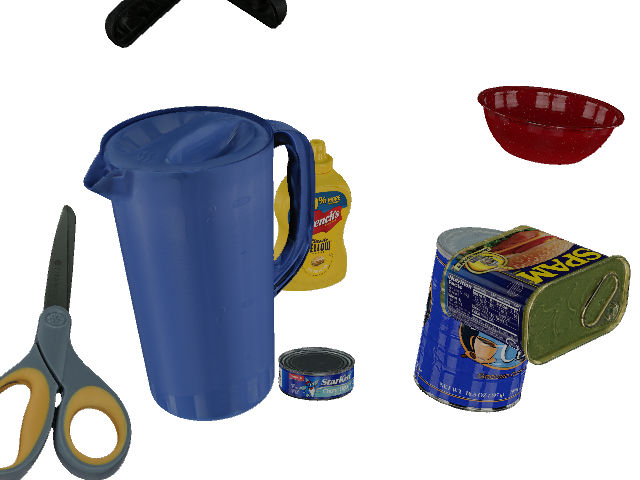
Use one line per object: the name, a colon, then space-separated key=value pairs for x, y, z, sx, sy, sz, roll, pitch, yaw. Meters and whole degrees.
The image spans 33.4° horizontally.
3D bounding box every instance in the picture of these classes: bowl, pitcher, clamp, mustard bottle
bowl: x=0.251 y=-0.125 z=1.189 sx=0.162 sy=0.055 sz=0.162 roll=5 pitch=24 yaw=-2
pitcher: x=-0.088 y=0.019 z=0.871 sx=0.149 sy=0.243 sz=0.145 roll=5 pitch=29 yaw=13
clamp: x=-0.077 y=-0.191 z=0.755 sx=0.120 sy=0.039 sz=0.171 roll=3 pitch=45 yaw=4
mustard bottle: x=-0.010 y=-0.033 z=1.311 sx=0.096 sy=0.192 sz=0.058 roll=-8 pitch=30 yaw=-21

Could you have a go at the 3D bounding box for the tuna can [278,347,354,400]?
tuna can: x=-0.005 y=0.149 z=1.193 sx=0.086 sy=0.034 sz=0.086 roll=1 pitch=13 yaw=0

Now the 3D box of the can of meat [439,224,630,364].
can of meat: x=0.144 y=0.033 z=0.727 sx=0.101 sy=0.057 sz=0.084 roll=-18 pitch=28 yaw=-33

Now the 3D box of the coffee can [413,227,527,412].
coffee can: x=0.147 y=0.071 z=0.979 sx=0.103 sy=0.140 sz=0.103 roll=7 pitch=21 yaw=-3

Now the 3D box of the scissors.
scissors: x=-0.142 y=0.062 z=0.634 sx=0.096 sy=0.201 sz=0.016 roll=19 pitch=-44 yaw=-4
